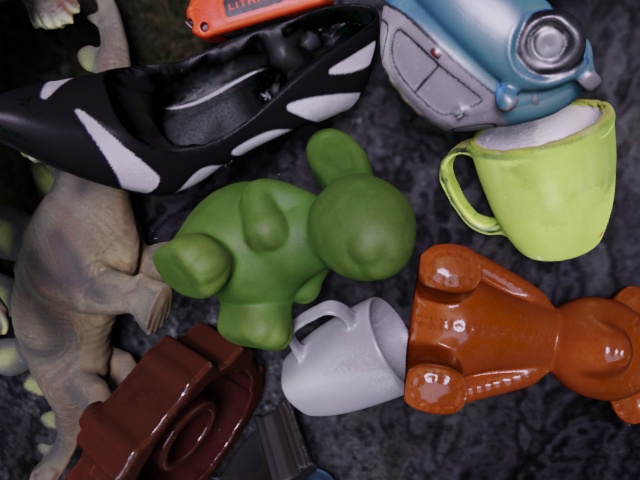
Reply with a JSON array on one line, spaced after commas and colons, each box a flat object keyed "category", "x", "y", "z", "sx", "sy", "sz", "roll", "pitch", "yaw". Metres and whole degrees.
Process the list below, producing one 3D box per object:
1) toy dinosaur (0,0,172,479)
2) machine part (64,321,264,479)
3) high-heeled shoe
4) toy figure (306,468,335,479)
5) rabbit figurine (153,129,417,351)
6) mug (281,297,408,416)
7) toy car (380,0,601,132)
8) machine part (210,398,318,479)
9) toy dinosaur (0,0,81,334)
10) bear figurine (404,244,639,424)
[{"category": "toy dinosaur", "x": -0.203, "y": 0.018, "z": 0.456, "sx": 0.199, "sy": 0.105, "sz": 0.471, "roll": 21, "pitch": 101, "yaw": 6}, {"category": "machine part", "x": -0.119, "y": 0.153, "z": 0.446, "sx": 0.056, "sy": 0.179, "sz": 0.179, "roll": 29, "pitch": 111, "yaw": 23}, {"category": "high-heeled shoe", "x": -0.072, "y": -0.105, "z": 0.346, "sx": 0.145, "sy": 0.248, "sz": 0.086, "roll": -48, "pitch": 61, "yaw": 40}, {"category": "toy figure", "x": -0.027, "y": 0.297, "z": 0.538, "sx": 0.064, "sy": 0.058, "sz": 0.154, "roll": 31, "pitch": 114, "yaw": 28}, {"category": "rabbit figurine", "x": -0.001, "y": -0.001, "z": 0.389, "sx": 0.170, "sy": 0.159, "sz": 0.121, "roll": -9, "pitch": 125, "yaw": 37}, {"category": "mug", "x": 0.014, "y": 0.101, "z": 0.451, "sx": 0.107, "sy": 0.081, "sz": 0.109, "roll": -33, "pitch": 126, "yaw": 23}, {"category": "toy car", "x": 0.095, "y": -0.127, "z": 0.357, "sx": 0.161, "sy": 0.109, "sz": 0.103, "roll": 39, "pitch": 110, "yaw": -2}, {"category": "machine part", "x": -0.056, "y": 0.218, "z": 0.515, "sx": 0.139, "sy": 0.039, "sz": 0.084, "roll": -48, "pitch": 53, "yaw": 27}, {"category": "toy dinosaur", "x": -0.258, "y": -0.136, "z": 0.324, "sx": 0.131, "sy": 0.192, "sz": 0.404, "roll": -3, "pitch": 90, "yaw": 14}, {"category": "bear figurine", "x": 0.164, "y": 0.076, "z": 0.399, "sx": 0.196, "sy": 0.132, "sz": 0.120, "roll": 10, "pitch": 86, "yaw": 11}]
